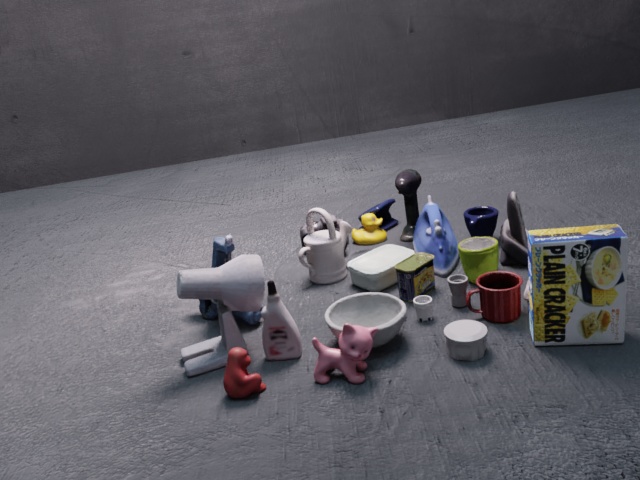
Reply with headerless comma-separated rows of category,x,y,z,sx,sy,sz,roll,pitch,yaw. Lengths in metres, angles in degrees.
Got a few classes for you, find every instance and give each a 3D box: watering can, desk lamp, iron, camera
watering can,0.012,0.005,1.492,0.100,0.194,0.173,2,23,27
desk lamp,-0.204,0.145,1.185,0.203,0.214,0.117,-16,22,-17
iron,0.305,-0.018,1.503,0.118,0.141,0.258,-7,21,6
camera,0.018,-0.012,1.668,0.143,0.101,0.136,-12,21,-7

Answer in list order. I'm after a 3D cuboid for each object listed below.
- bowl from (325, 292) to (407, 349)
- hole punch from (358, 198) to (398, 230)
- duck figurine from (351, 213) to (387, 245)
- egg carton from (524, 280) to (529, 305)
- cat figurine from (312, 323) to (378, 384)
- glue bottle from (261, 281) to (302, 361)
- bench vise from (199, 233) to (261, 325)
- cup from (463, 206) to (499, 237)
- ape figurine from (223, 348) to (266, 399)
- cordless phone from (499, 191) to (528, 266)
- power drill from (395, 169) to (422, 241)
bowl,0.096,0.176,1.174,0.167,0.075,0.167,-8,20,3
hole punch,0.178,-0.082,1.800,0.100,0.091,0.109,10,28,41
duck figurine,0.143,-0.037,1.703,0.104,0.086,0.077,-6,21,8
egg carton,0.500,0.101,1.205,0.107,0.069,0.151,9,27,40
cat figurine,0.046,0.201,1.065,0.127,0.118,0.067,-4,21,13
glue bottle,-0.086,0.160,1.152,0.078,0.173,0.037,-8,21,4
bench vise,-0.238,0.090,1.336,0.206,0.220,0.122,-1,22,21
cup,0.432,-0.030,1.547,0.091,0.095,0.118,5,25,33
ape figurine,-0.148,0.244,1.072,0.076,0.092,0.077,-15,21,-14
cordless phone,0.492,-0.041,1.420,0.094,0.185,0.148,-2,22,18
power drill,0.262,-0.108,1.664,0.075,0.209,0.230,-3,21,16
